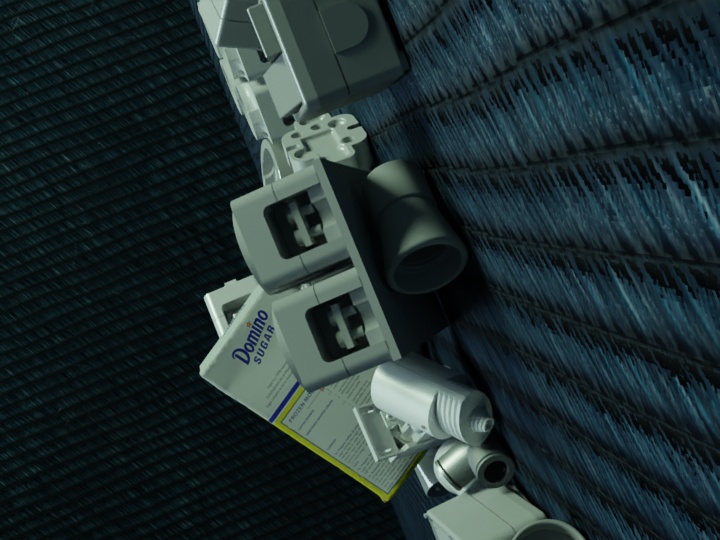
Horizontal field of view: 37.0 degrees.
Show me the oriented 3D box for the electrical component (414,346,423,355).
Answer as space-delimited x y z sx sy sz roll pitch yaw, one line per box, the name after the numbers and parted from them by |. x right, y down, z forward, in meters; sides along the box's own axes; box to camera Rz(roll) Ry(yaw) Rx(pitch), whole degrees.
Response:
0.033 0.068 0.873 0.065 0.044 0.044 81 167 -47 | electrical component

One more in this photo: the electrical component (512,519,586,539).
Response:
0.106 0.177 0.562 0.077 0.044 0.079 78 168 -62 | electrical component

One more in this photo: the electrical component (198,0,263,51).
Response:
-0.056 -0.179 0.659 0.047 0.066 0.076 -117 36 -43 | electrical component

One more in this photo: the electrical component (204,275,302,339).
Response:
-0.047 0.028 0.911 0.089 0.150 0.061 79 167 -66 | electrical component

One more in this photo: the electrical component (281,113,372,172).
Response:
-0.019 -0.067 0.744 0.078 0.058 0.057 -120 12 -55 | electrical component

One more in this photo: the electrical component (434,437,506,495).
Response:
0.076 0.139 0.736 0.046 0.040 0.040 -150 38 -74 | electrical component

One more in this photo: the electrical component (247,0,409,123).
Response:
-0.021 -0.113 0.548 0.096 0.061 0.061 -157 45 -83 | electrical component

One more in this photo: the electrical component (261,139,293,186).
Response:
-0.047 -0.069 0.964 0.108 0.060 0.108 169 90 -78 | electrical component

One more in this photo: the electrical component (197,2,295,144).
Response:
-0.088 -0.185 0.935 0.186 0.060 0.105 -124 13 -65 | electrical component

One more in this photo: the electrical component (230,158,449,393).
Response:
-0.008 0.002 0.618 0.186 0.060 0.105 -9 -104 -78 | electrical component

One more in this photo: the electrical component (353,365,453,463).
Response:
0.043 0.100 0.755 0.042 0.081 0.063 65 151 20 | electrical component

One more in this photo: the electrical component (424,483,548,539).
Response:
0.090 0.175 0.659 0.061 0.061 0.096 69 167 -10 | electrical component

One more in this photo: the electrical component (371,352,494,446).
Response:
0.051 0.083 0.679 0.081 0.043 0.043 21 141 42 | electrical component

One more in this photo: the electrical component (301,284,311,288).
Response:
0.000 0.000 0.780 0.121 0.079 0.063 -142 52 -80 | electrical component

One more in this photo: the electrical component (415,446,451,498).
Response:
0.058 0.137 0.885 0.079 0.043 0.077 77 170 -58 | electrical component

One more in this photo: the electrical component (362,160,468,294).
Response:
0.025 -0.025 0.564 0.044 0.044 0.065 75 176 -54 | electrical component
